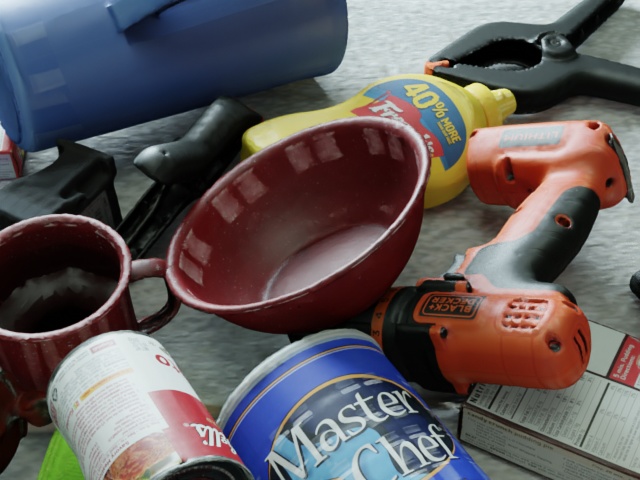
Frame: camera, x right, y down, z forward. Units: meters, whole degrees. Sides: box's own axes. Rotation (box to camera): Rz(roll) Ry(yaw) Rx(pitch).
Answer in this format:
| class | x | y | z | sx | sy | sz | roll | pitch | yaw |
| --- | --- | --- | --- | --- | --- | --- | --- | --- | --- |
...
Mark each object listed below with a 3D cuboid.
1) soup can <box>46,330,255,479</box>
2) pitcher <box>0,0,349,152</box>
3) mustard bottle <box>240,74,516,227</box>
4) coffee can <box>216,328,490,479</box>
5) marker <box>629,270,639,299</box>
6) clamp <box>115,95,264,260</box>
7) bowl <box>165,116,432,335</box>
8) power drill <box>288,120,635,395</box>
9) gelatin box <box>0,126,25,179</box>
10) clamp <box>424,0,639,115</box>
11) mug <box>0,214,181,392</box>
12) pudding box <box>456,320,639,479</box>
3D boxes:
| class | x | y | z | sx | sy | sz | roll | pitch | yaw |
| --- | --- | --- | --- | --- | --- | --- | --- | --- | --- |
| soup can | -0.082 | 0.098 | 0.504 | 0.068 | 0.068 | 0.102 | -24 | 41 | -19 |
| pitcher | -0.107 | -0.149 | 0.735 | 0.242 | 0.149 | 0.145 | -22 | 47 | -23 |
| mustard bottle | 0.050 | -0.062 | 0.716 | 0.191 | 0.058 | 0.096 | -23 | 63 | -19 |
| coffee can | 0.026 | 0.126 | 0.509 | 0.102 | 0.103 | 0.140 | -25 | 51 | -20 |
| marker | 0.200 | 0.044 | 0.603 | 0.020 | 0.020 | 0.121 | -3 | 19 | 0 |
| clamp | -0.091 | -0.038 | 0.693 | 0.039 | 0.120 | 0.171 | 42 | 33 | 1 |
| bowl | -0.004 | 0.001 | 0.596 | 0.162 | 0.055 | 0.162 | -21 | 33 | 14 |
| power drill | 0.089 | 0.009 | 0.621 | 0.185 | 0.057 | 0.187 | 2 | 44 | 37 |
| gelatin box | -0.257 | -0.075 | 0.765 | 0.089 | 0.030 | 0.073 | -4 | 48 | -2 |
| clamp | 0.180 | -0.128 | 0.789 | 0.209 | 0.036 | 0.165 | -15 | 47 | -16 |
| mug | -0.136 | 0.042 | 0.611 | 0.117 | 0.081 | 0.093 | -17 | 48 | -13 |
| pudding box | 0.143 | 0.089 | 0.584 | 0.114 | 0.039 | 0.090 | 20 | 51 | 23 |
